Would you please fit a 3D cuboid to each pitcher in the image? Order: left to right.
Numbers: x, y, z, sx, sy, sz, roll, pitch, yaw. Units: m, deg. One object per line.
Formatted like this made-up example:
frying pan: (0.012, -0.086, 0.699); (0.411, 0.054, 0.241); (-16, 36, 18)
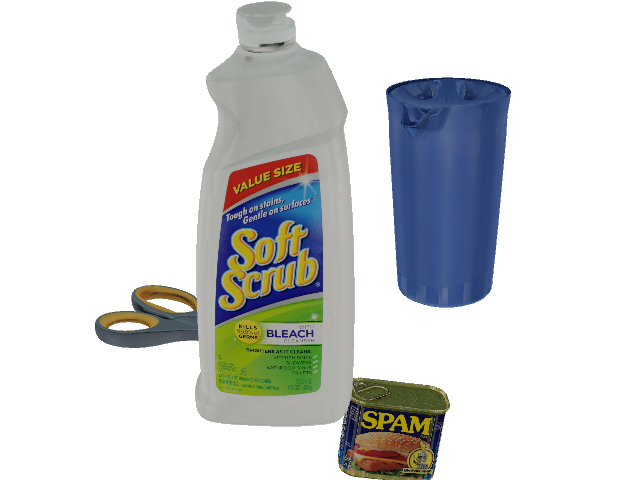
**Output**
pitcher: (0.146, -0.058, 1.191); (0.149, 0.243, 0.145); (-5, 22, -10)

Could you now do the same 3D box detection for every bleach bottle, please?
bleach bottle: (-0.032, -0.011, 0.620); (0.102, 0.251, 0.068); (1, 27, 7)

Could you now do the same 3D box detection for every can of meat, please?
can of meat: (0.071, 0.190, 1.062); (0.102, 0.084, 0.057); (7, 17, -4)

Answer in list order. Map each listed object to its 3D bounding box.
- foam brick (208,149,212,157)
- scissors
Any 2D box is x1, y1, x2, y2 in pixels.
foam brick: (-0.078, -0.056, 1.089); (0.078, 0.051, 0.053); (5, 31, 0)
scissors: (-0.094, 0.075, 0.803); (0.096, 0.016, 0.202); (-20, 28, -36)
